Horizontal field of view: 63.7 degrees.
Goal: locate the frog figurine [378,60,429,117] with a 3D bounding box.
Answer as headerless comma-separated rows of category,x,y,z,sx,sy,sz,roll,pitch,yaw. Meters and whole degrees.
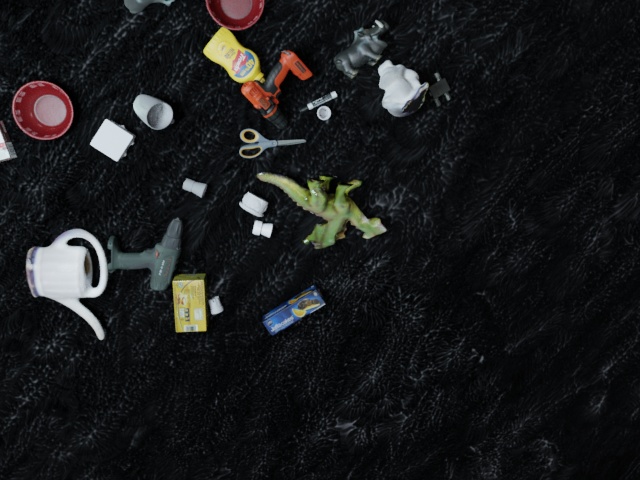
frog figurine,0.231,-0.449,1.528,0.161,0.122,0.136,44,106,22

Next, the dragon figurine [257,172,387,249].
dragon figurine,0.005,-0.079,1.570,0.410,0.124,0.239,6,110,-5

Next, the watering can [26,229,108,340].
watering can,-0.743,0.136,1.524,0.224,0.105,0.344,1,101,-5
